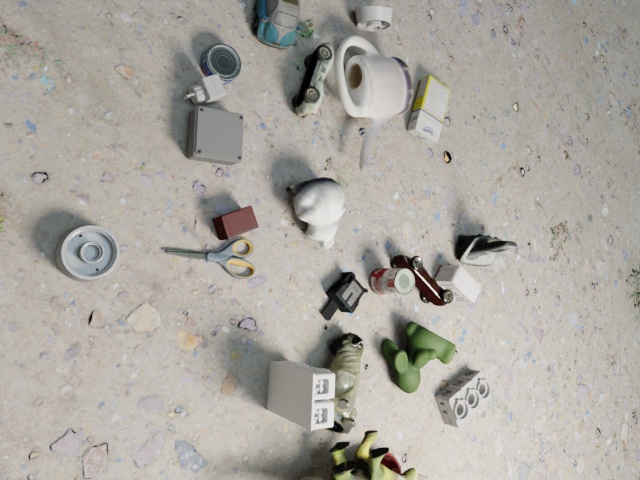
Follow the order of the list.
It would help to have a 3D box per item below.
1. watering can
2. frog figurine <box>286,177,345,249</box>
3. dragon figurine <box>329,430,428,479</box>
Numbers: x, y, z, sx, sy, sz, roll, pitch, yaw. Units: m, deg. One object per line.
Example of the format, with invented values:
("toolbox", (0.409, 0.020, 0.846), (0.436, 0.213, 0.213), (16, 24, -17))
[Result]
("watering can", (0.142, -0.354, 1.324), (0.226, 0.103, 0.348), (-11, 90, -34))
("frog figurine", (0.004, -0.060, 1.197), (0.137, 0.121, 0.161), (0, 73, -52))
("dragon figurine", (0.070, 0.570, 1.114), (0.412, 0.122, 0.241), (-11, 98, -31))
